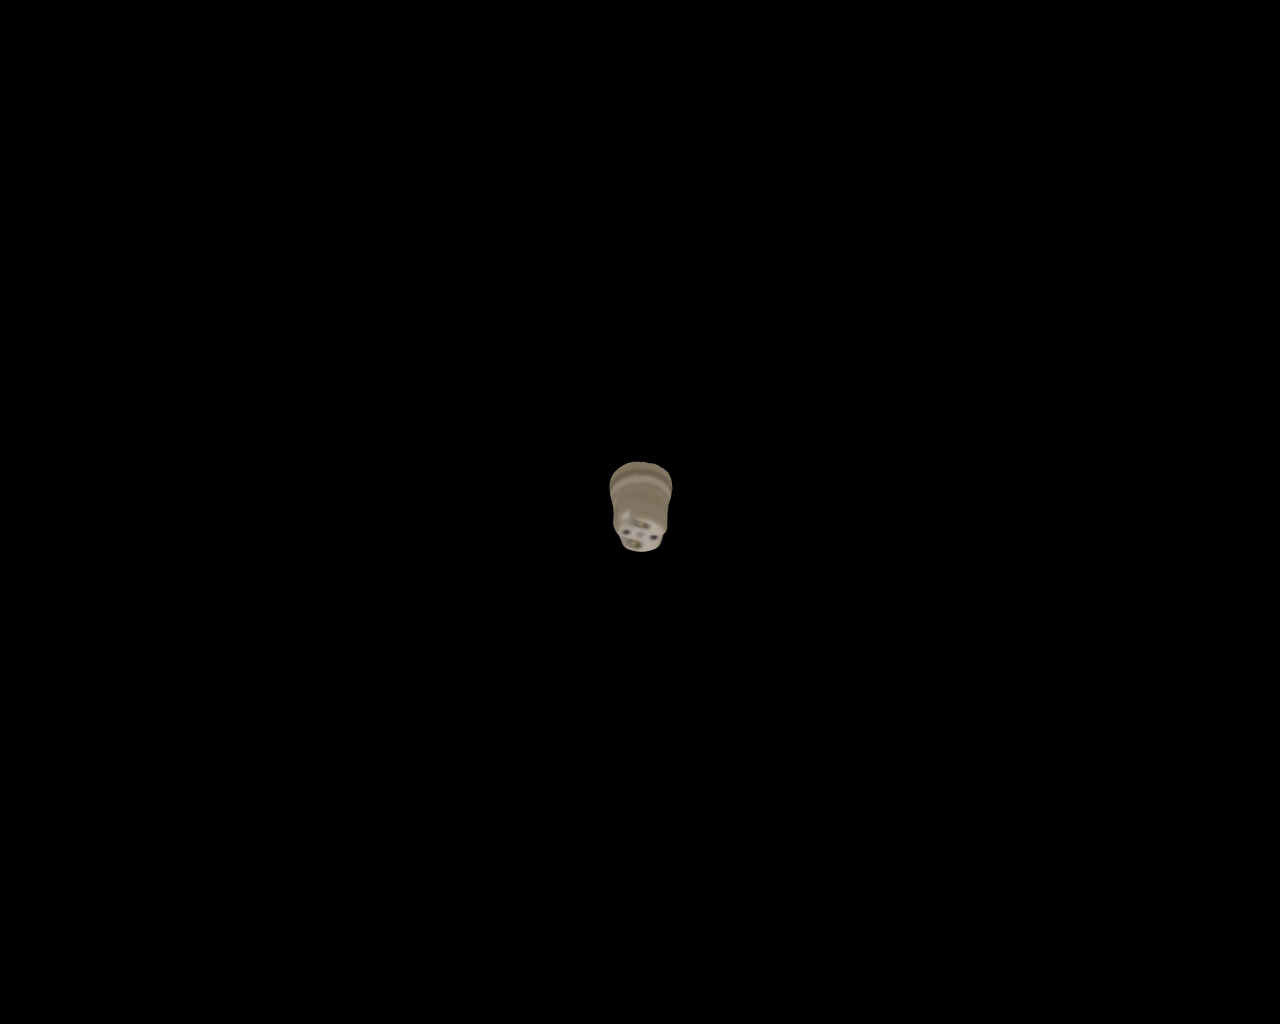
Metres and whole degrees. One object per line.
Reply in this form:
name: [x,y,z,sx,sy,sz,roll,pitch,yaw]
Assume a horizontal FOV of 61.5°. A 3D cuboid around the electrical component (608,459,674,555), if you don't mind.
electrical component: [0.001,-0.003,0.650,0.040,0.046,0.040,0,-42,0]
